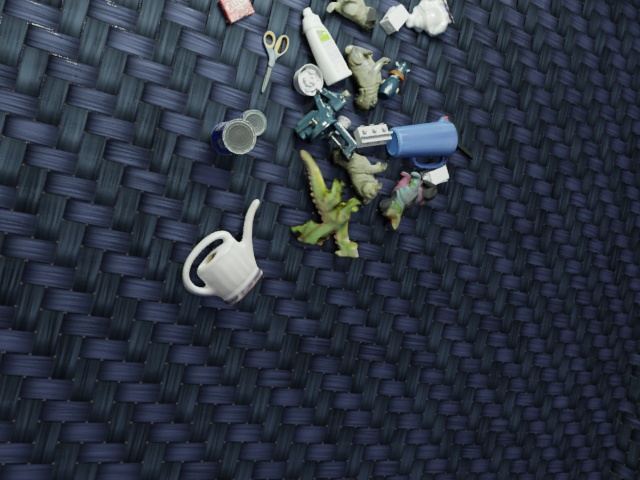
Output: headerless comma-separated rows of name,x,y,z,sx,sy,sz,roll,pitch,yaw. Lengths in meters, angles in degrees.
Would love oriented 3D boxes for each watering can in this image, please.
watering can,-0.263,0.055,1.612,0.351,0.104,0.221,-45,113,-15

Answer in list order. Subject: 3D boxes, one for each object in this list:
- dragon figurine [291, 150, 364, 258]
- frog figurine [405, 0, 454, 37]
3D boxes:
dragon figurine,0.005,-0.088,1.742,0.406,0.123,0.244,42,85,-22
frog figurine,0.391,-0.805,1.879,0.159,0.125,0.135,-21,119,14
